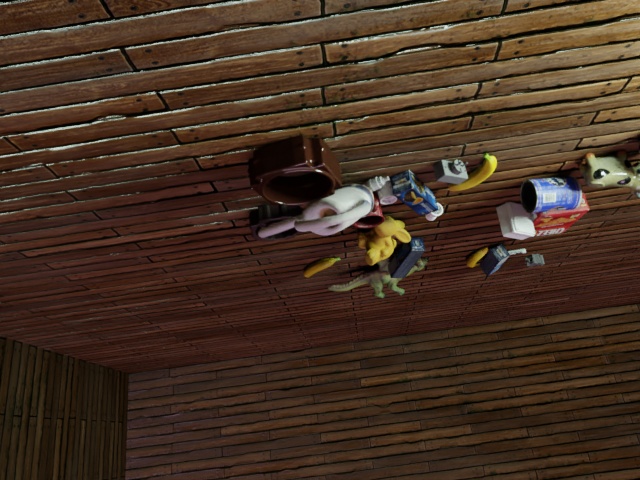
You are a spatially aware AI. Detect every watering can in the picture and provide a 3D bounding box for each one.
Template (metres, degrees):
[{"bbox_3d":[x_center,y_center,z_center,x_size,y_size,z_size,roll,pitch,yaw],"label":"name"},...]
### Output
[{"bbox_3d":[0.004,-0.071,1.411,0.346,0.103,0.227,-8,-165,40],"label":"watering can"}]

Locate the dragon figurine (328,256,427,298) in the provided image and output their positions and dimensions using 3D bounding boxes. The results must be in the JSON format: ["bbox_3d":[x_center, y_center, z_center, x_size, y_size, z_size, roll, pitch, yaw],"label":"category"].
[{"bbox_3d":[0.244,0.130,2.108,0.411,0.125,0.237,-5,140,-11],"label":"dragon figurine"}]
